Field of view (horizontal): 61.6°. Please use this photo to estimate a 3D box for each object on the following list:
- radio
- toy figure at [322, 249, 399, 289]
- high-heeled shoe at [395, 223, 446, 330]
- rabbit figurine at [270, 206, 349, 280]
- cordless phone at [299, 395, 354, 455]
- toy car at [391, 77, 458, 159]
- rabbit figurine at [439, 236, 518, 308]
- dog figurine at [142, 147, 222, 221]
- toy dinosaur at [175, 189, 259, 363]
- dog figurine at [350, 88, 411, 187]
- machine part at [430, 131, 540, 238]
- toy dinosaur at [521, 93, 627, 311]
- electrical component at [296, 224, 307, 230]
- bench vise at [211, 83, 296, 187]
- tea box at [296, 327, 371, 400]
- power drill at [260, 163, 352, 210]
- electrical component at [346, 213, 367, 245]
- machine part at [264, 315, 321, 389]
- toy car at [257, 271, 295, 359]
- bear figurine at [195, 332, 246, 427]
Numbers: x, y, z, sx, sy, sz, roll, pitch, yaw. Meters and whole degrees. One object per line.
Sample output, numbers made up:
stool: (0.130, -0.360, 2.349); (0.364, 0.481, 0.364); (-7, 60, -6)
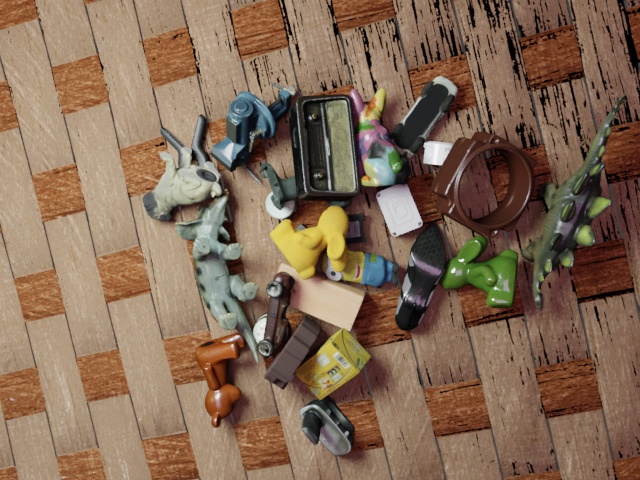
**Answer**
radio: (0.008, -0.201, 1.184); (0.131, 0.073, 0.229); (-4, 84, -18)
toy figure: (0.093, 0.067, 1.267); (0.180, 0.089, 0.082); (7, 81, -2)
high-heeled shoe: (0.236, 0.091, 1.271); (0.086, 0.145, 0.249); (19, 67, 8)
rabbit figurine: (-0.002, -0.004, 1.196); (0.173, 0.121, 0.162); (-39, 61, -9)
cordless phone: (0.014, 0.449, 1.243); (0.089, 0.184, 0.146); (-40, 87, 3)
toy car: (0.238, -0.281, 1.241); (0.073, 0.056, 0.201); (37, 100, 10)
rabbit figurine: (0.355, 0.073, 1.216); (0.170, 0.121, 0.159); (5, 98, 22)
dog figurine: (-0.329, -0.101, 1.285); (0.172, 0.121, 0.190); (43, 123, 23)
toy dinosaur: (-0.241, 0.089, 1.276); (0.131, 0.192, 0.404); (-14, 98, -24)
dog figurine: (0.123, -0.230, 1.199); (0.108, 0.192, 0.219); (-8, 99, -15)
machine part: (0.365, -0.120, 1.183); (0.201, 0.087, 0.201); (27, 97, -17)
toy dinosaur: (0.539, -0.070, 1.142); (0.105, 0.198, 0.470); (15, 96, 3)
electrical component: (-0.049, 0.006, 1.298); (0.078, 0.045, 0.102); (-41, 87, 9)
bench vise: (-0.143, -0.268, 1.250); (0.129, 0.223, 0.240); (35, 64, 21)
tea box: (0.027, 0.290, 1.253); (0.098, 0.068, 0.169); (48, 131, 2)
power drill: (-0.030, -0.167, 1.248); (0.207, 0.086, 0.232); (-18, 91, -24)
electrical component: (0.046, -0.024, 1.271); (0.119, 0.048, 0.074); (-3, 91, -8)
machine part: (-0.060, 0.259, 1.253); (0.056, 0.179, 0.179); (34, 97, 1)
toy car: (-0.095, 0.170, 1.202); (0.053, 0.089, 0.202); (11, 98, 11)
bear figurine: (-0.230, 0.339, 1.303); (0.132, 0.120, 0.195); (-16, 92, 4)
